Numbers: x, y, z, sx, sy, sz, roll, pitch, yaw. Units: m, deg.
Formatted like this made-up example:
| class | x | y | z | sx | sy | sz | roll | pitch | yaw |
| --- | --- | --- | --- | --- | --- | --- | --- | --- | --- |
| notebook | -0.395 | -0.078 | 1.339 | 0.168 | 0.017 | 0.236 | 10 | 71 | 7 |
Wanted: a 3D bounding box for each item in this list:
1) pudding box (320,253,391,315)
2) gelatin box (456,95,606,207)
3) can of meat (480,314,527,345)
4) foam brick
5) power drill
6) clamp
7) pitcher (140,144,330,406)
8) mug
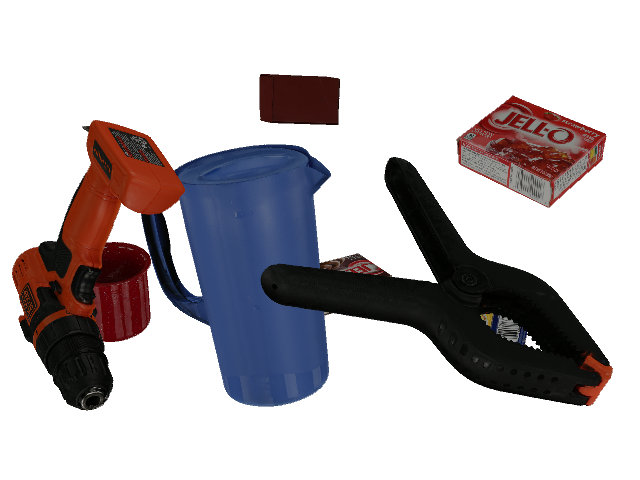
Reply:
| class | x | y | z | sx | sy | sz | roll | pitch | yaw |
| --- | --- | --- | --- | --- | --- | --- | --- | --- | --- |
| pudding box | 0.029 | 0.059 | 1.471 | 0.113 | 0.039 | 0.090 | -16 | 26 | -25 |
| gelatin box | 0.162 | -0.071 | 0.824 | 0.089 | 0.030 | 0.073 | 31 | 53 | 33 |
| can of meat | 0.193 | 0.087 | 1.194 | 0.057 | 0.084 | 0.102 | 4 | 14 | -19 |
| foam brick | -0.023 | -0.153 | 1.159 | 0.078 | 0.051 | 0.053 | 0 | 11 | -18 |
| power drill | -0.177 | 0.015 | 0.838 | 0.057 | 0.188 | 0.185 | 15 | 25 | -40 |
| clamp | 0.077 | 0.039 | 0.661 | 0.210 | 0.036 | 0.164 | 38 | 48 | 20 |
| pitcher | -0.070 | 0.035 | 1.046 | 0.144 | 0.243 | 0.149 | -21 | 22 | -33 |
| mug | -0.243 | 0.055 | 1.200 | 0.117 | 0.081 | 0.093 | 23 | 37 | 34 |
